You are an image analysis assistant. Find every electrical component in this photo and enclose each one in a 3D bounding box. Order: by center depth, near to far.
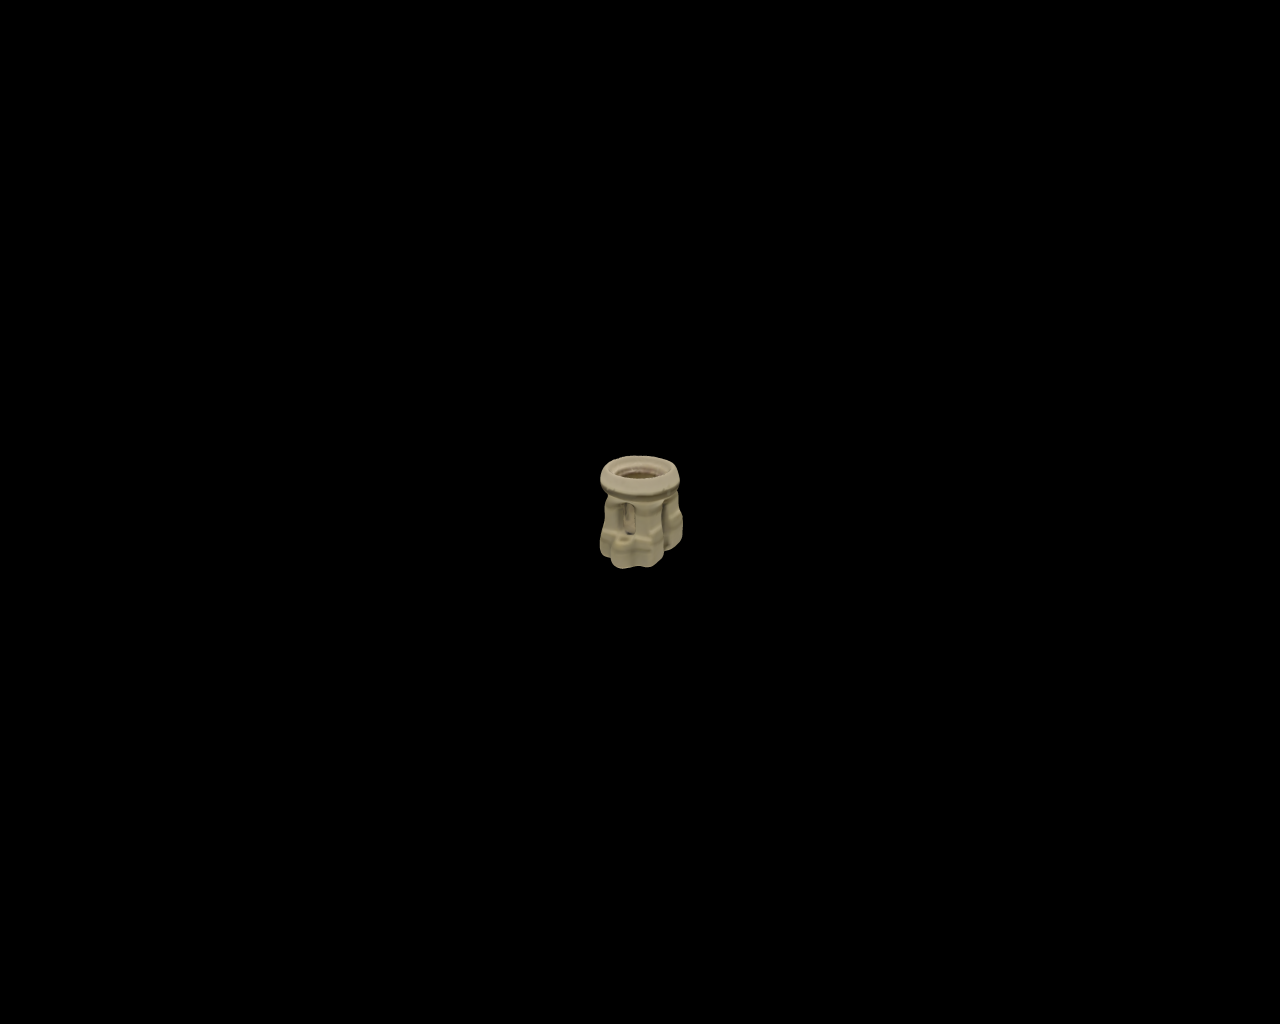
[{"bbox_3d":[0.001,-0.003,0.650,0.048,0.055,0.066,12,27,25],"label":"electrical component"}]
